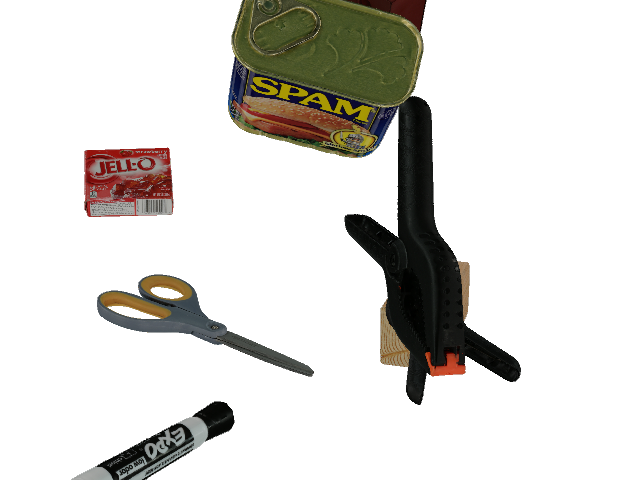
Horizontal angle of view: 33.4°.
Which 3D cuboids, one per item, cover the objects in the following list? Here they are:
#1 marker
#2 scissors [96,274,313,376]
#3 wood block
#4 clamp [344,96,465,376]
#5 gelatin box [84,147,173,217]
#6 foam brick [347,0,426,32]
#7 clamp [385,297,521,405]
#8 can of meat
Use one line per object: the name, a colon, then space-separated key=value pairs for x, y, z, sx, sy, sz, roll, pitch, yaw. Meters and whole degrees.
marker: x=-0.085 y=0.112 z=0.569 sx=0.020 sy=0.020 sz=0.120 roll=0 pitch=12 yaw=32
scissors: x=-0.091 y=0.068 z=0.916 sx=0.202 sy=0.016 sz=0.096 roll=13 pitch=26 yaw=10
wood block: x=0.156 y=0.103 z=1.558 sx=0.091 sy=0.090 sz=0.205 roll=5 pitch=20 yaw=16
clamp: x=0.073 y=0.005 z=0.825 sx=0.036 sy=0.210 sz=0.165 roll=-2 pitch=-42 yaw=-19
gelatin box: x=-0.198 y=-0.061 z=1.100 sx=0.089 sy=0.073 sz=0.030 roll=-2 pitch=-41 yaw=-10
foam brick: x=0.049 y=-0.182 z=0.857 sx=0.053 sy=0.078 sz=0.051 roll=36 pitch=56 yaw=23
clamp: x=0.126 y=0.091 z=1.080 sx=0.120 sy=0.171 sz=0.039 roll=0 pitch=-44 yaw=-17
can of meat: x=-0.002 y=-0.093 z=0.609 sx=0.102 sy=0.057 sz=0.084 roll=15 pitch=-20 yaw=-4
